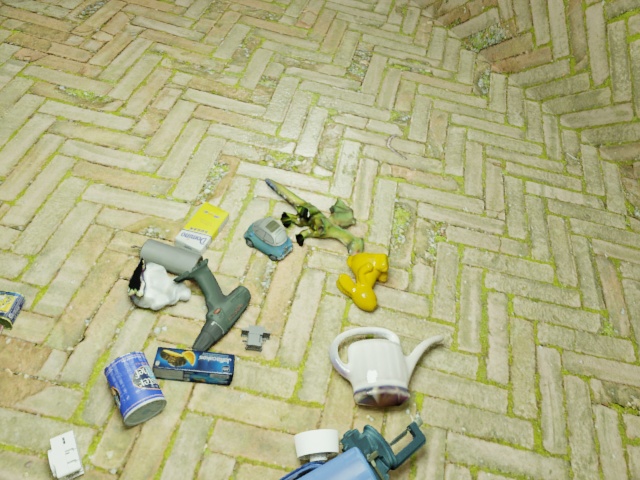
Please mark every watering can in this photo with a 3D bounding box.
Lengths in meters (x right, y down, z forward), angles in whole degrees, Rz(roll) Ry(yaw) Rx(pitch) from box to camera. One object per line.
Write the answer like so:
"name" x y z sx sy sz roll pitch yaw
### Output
"watering can" 0.197 0.341 1.406 0.348 0.101 0.230 3 52 -11

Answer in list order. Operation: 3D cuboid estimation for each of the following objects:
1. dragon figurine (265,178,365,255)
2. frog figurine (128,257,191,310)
"dragon figurine" 0.005 -0.088 1.744 0.244 0.119 0.417 -10 54 -42
"frog figurine" -0.450 0.133 1.452 0.158 0.121 0.140 25 28 -42
